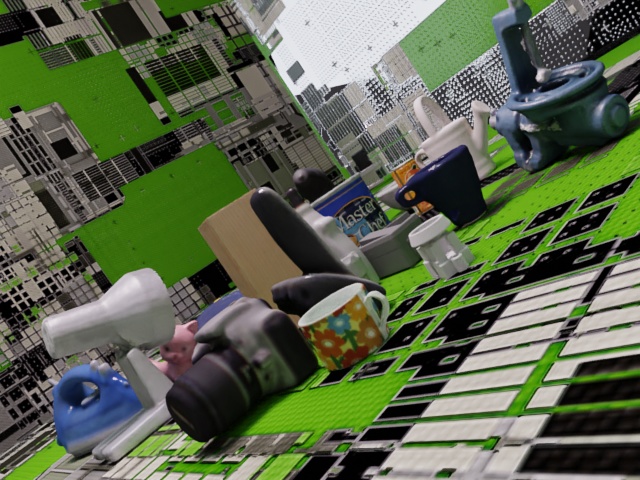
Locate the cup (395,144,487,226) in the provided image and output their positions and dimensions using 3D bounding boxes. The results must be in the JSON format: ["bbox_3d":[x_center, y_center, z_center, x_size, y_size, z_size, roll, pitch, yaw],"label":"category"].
[{"bbox_3d":[0.170,-0.060,0.776,0.117,0.095,0.092,-33,4,7],"label":"cup"}]

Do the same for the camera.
[{"bbox_3d":[-0.098,0.132,0.588,0.137,0.101,0.143,-37,5,-38],"label":"camera"}]

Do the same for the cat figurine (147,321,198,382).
[{"bbox_3d":[-0.244,0.192,0.951,0.127,0.118,0.067,-32,4,24],"label":"cat figurine"}]

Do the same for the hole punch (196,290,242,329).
[{"bbox_3d":[-0.152,0.144,0.979,0.109,0.091,0.101,-34,4,-7],"label":"hole punch"}]

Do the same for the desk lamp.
[{"bbox_3d":[-0.284,0.170,0.833,0.204,0.213,0.117,-37,5,-39],"label":"desk lamp"}]

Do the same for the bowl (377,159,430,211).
[{"bbox_3d":[0.213,-0.114,1.273,0.167,0.075,0.167,-34,4,3],"label":"bowl"}]

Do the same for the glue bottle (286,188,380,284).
[{"bbox_3d":[0.007,0.003,0.778,0.078,0.173,0.037,-30,6,45],"label":"glue bottle"}]

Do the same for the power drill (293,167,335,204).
[{"bbox_3d":[0.024,-0.062,1.201,0.075,0.208,0.230,-33,4,7],"label":"power drill"}]

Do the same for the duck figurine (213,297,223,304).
[{"bbox_3d":[-0.176,0.151,1.144,0.105,0.086,0.077,-35,4,-17],"label":"duck figurine"}]

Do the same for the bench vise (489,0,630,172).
[{"bbox_3d":[0.270,-0.201,0.757,0.122,0.220,0.207,-36,5,-33],"label":"bench vise"}]

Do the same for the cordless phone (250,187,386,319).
[{"bbox_3d":[-0.022,0.025,0.654,0.094,0.185,0.147,-36,4,-26],"label":"cordless phone"}]

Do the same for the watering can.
[{"bbox_3d":[0.251,-0.198,1.098,0.172,0.194,0.101,-33,4,18],"label":"watering can"}]

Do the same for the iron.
[{"bbox_3d":[-0.375,0.265,0.969,0.257,0.141,0.119,-31,5,37],"label":"iron"}]
